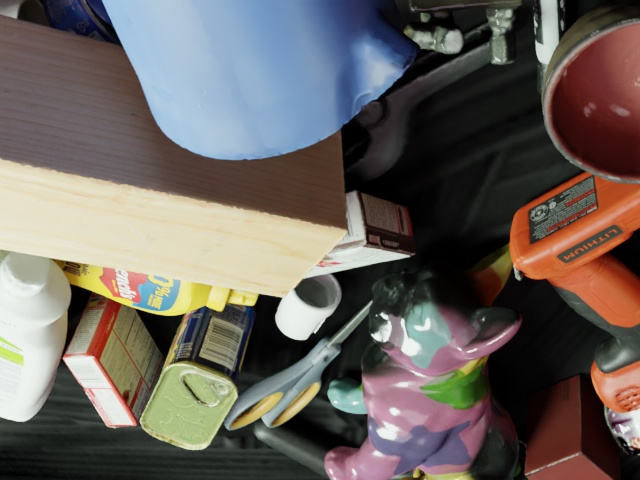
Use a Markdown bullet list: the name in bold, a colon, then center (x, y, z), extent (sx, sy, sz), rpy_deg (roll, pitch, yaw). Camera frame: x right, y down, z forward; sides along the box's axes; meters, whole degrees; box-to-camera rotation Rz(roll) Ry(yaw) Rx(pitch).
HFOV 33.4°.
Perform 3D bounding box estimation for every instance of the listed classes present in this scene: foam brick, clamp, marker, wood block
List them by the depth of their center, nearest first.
- **wood block**: center (-0.098, -0.041, 0.583), extent (0.205, 0.091, 0.090), rpy_deg (11, 147, -24)
- **marker**: center (0.128, -0.129, 0.595), extent (0.020, 0.020, 0.121), rpy_deg (-1, 133, 14)
- **clamp**: center (0.038, -0.089, 0.643), extent (0.120, 0.039, 0.172), rpy_deg (20, 132, 1)
- **foam brick**: center (0.193, 0.152, 0.812), extent (0.053, 0.078, 0.051), rpy_deg (-31, 119, 35)
- **clamp**: center (0.039, 0.227, 0.948), extent (0.210, 0.036, 0.165), rpy_deg (10, 135, 3)

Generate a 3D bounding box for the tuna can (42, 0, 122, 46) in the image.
- **tuna can**: center (-0.113, -0.131, 0.603), extent (0.034, 0.086, 0.086), rpy_deg (-28, 122, 36)

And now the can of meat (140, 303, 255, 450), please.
- **can of meat**: center (-0.091, 0.097, 0.820), extent (0.057, 0.084, 0.102), rpy_deg (22, 135, -8)

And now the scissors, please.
- **scissors**: center (-0.012, 0.092, 0.813), extent (0.096, 0.016, 0.202), rpy_deg (-13, 149, -36)

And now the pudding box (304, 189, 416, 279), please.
- **pudding box**: center (-0.005, 0.001, 0.708), extent (0.114, 0.039, 0.089), rpy_deg (-11, 171, 25)

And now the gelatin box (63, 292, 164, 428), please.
- **gelatin box**: center (-0.161, 0.093, 0.839), extent (0.030, 0.073, 0.089), rpy_deg (-5, 133, 18)

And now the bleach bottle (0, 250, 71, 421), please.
- **bleach bottle**: center (-0.225, 0.064, 0.783), extent (0.102, 0.068, 0.251), rpy_deg (27, 151, -12)

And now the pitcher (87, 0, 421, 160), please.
- **pitcher**: center (-0.061, -0.161, 0.452), extent (0.149, 0.145, 0.242), rpy_deg (-20, 138, 3)

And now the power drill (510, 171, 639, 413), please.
- **power drill**: center (0.228, 0.027, 0.696), extent (0.185, 0.057, 0.187), rpy_deg (-31, 119, 28)

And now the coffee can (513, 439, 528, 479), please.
- **coffee can**: center (0.198, 0.238, 0.875), extent (0.140, 0.102, 0.103), rpy_deg (28, 133, -14)

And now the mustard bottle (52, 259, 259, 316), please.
- **mustard bottle**: center (-0.134, 0.008, 0.763), extent (0.191, 0.058, 0.096), rpy_deg (19, 135, -6)
